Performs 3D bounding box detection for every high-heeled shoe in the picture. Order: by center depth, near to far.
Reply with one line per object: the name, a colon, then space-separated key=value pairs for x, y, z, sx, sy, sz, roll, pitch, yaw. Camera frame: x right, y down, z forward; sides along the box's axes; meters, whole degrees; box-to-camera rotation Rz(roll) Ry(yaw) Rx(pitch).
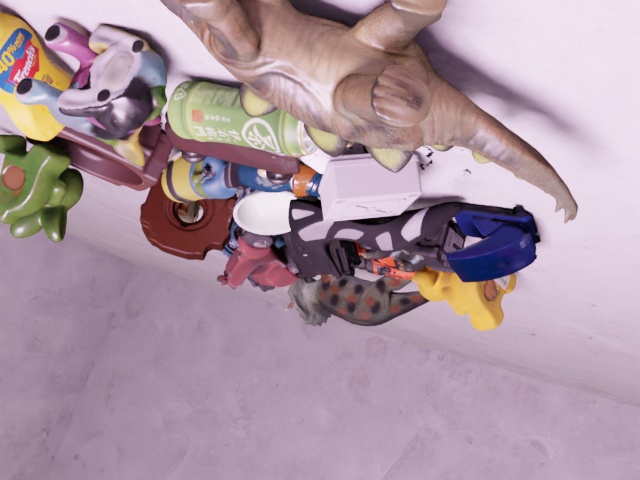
high-heeled shoe: x=0.068 y=-0.042 z=0.778 sx=0.249 sy=0.145 sz=0.086 roll=-29 pitch=175 yaw=25

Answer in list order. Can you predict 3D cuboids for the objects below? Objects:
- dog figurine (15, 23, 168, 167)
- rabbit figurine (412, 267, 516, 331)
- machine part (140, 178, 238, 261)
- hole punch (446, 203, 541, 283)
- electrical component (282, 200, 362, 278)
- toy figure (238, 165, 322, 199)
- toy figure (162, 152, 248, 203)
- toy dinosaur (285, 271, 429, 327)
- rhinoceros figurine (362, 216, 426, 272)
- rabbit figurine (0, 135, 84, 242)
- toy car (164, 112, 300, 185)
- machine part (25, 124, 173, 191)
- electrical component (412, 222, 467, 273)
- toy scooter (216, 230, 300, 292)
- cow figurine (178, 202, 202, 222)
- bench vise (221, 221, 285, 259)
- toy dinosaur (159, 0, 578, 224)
dog figurine: x=-0.244 y=-0.164 z=0.672 sx=0.192 sy=0.108 sz=0.219 roll=12 pitch=170 yaw=14
rabbit figurine: x=0.238 y=0.083 z=0.977 sx=0.162 sy=0.122 sz=0.173 roll=30 pitch=164 yaw=-26
machine part: x=-0.233 y=-0.051 z=0.965 sx=0.179 sy=0.179 sz=0.056 roll=20 pitch=166 yaw=-5
hole punch: x=0.242 y=0.010 z=0.754 sx=0.116 sy=0.092 sz=0.142 roll=6 pitch=158 yaw=30
electrical component: x=-0.002 y=-0.003 z=0.937 sx=0.115 sy=0.058 sz=0.134 roll=-9 pitch=109 yaw=32
toy figure: x=-0.042 y=-0.091 z=0.783 sx=0.155 sy=0.057 sz=0.064 roll=11 pitch=-151 yaw=13
toy figure: x=-0.189 y=-0.102 z=0.869 sx=0.180 sy=0.089 sz=0.082 roll=10 pitch=156 yaw=40
toy dinosaur: x=0.088 y=0.126 z=1.195 sx=0.405 sy=0.192 sz=0.131 roll=12 pitch=168 yaw=29
rhinoceros figurine: x=0.113 y=-0.004 z=0.891 sx=0.190 sy=0.073 sz=0.112 roll=23 pitch=167 yaw=-19
rabbit figurine: x=-0.433 y=-0.077 z=0.855 sx=0.121 sy=0.159 sz=0.170 roll=7 pitch=-179 yaw=8
toy car: x=-0.118 y=-0.132 z=0.730 sx=0.202 sy=0.053 sz=0.089 roll=14 pitch=147 yaw=16
machine part: x=-0.349 y=-0.161 z=0.858 sx=0.201 sy=0.087 sz=0.202 roll=26 pitch=166 yaw=-27
electrical component: x=0.197 y=0.013 z=0.846 sx=0.048 sy=0.075 sz=0.119 roll=7 pitch=159 yaw=42
toy scooter: x=-0.113 y=0.051 z=0.993 sx=0.075 sy=0.135 sz=0.183 roll=54 pitch=-172 yaw=37
cow figurine: x=-0.284 y=-0.072 z=1.099 sx=0.085 sy=0.127 sz=0.194 roll=18 pitch=153 yaw=-1
bench vise: x=-0.122 y=-0.007 z=1.111 sx=0.224 sy=0.129 sz=0.240 roll=18 pitch=171 yaw=-12
toy dinosaur: x=0.038 y=-0.128 z=0.446 sx=0.471 sy=0.105 sz=0.198 roll=28 pitch=174 yaw=-2
